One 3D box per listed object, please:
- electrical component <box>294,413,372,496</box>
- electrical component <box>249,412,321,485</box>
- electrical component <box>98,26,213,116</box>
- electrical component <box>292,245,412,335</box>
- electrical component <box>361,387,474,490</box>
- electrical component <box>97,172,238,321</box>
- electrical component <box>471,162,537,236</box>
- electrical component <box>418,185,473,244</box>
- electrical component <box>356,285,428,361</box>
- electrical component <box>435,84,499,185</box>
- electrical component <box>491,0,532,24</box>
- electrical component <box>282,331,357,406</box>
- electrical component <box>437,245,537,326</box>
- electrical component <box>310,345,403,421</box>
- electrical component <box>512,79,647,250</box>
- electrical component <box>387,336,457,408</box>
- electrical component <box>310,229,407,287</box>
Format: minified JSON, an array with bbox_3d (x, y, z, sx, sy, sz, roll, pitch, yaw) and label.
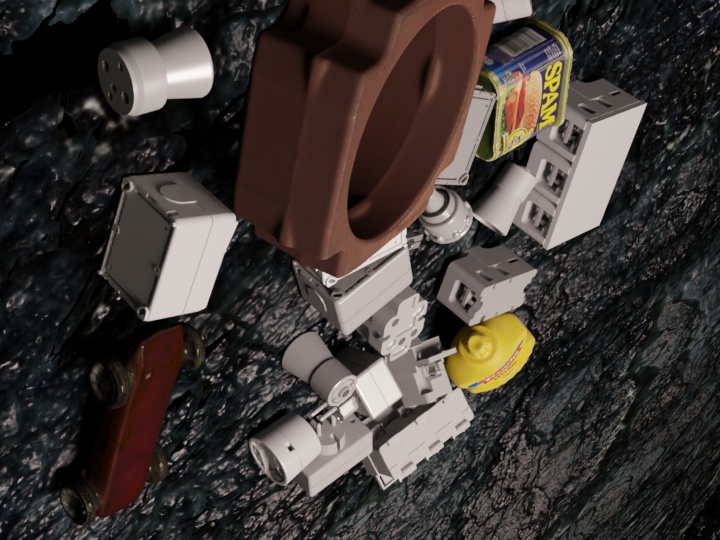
[{"bbox_3d":[-0.033,0.170,1.078,0.083,0.047,0.075,-33,145,-26],"label":"electrical component"},{"bbox_3d":[-0.070,0.168,1.023,0.047,0.055,0.055,-35,147,-30],"label":"electrical component"},{"bbox_3d":[-0.123,-0.119,0.647,0.055,0.045,0.045,-24,141,-36],"label":"electrical component"},{"bbox_3d":[0.000,0.000,0.919,0.096,0.062,0.061,-39,148,-18],"label":"electrical component"},{"bbox_3d":[0.059,0.174,1.173,0.121,0.063,0.078,-34,105,-25],"label":"electrical component"},{"bbox_3d":[-0.132,-0.012,0.737,0.061,0.062,0.096,-11,132,-47],"label":"electrical component"},{"bbox_3d":[0.142,-0.072,1.045,0.065,0.044,0.044,-55,149,0],"label":"electrical component"},{"bbox_3d":[0.070,-0.056,0.968,0.048,0.048,0.062,-49,143,-1],"label":"electrical component"},{"bbox_3d":[0.022,0.037,0.993,0.058,0.057,0.078,-28,143,-32],"label":"electrical component"},{"bbox_3d":[0.062,-0.123,0.872,0.062,0.061,0.096,-4,119,-51],"label":"electrical component"},{"bbox_3d":[0.076,-0.234,0.768,0.074,0.052,0.138,-9,139,13],"label":"electrical component"},{"bbox_3d":[-0.034,0.092,0.973,0.044,0.065,0.044,-33,145,-26],"label":"electrical component"},{"bbox_3d":[0.127,0.012,1.103,0.089,0.056,0.050,-18,137,-42],"label":"electrical component"},{"bbox_3d":[-0.013,0.116,1.013,0.077,0.066,0.047,-37,113,-21],"label":"electrical component"},{"bbox_3d":[0.213,-0.108,1.075,0.089,0.062,0.150,-23,140,-37],"label":"electrical component"},{"bbox_3d":[0.061,0.106,1.101,0.042,0.063,0.081,-18,178,-42],"label":"electrical component"},{"bbox_3d":[-0.017,-0.038,0.864,0.096,0.061,0.061,-27,144,-19],"label":"electrical component"}]
